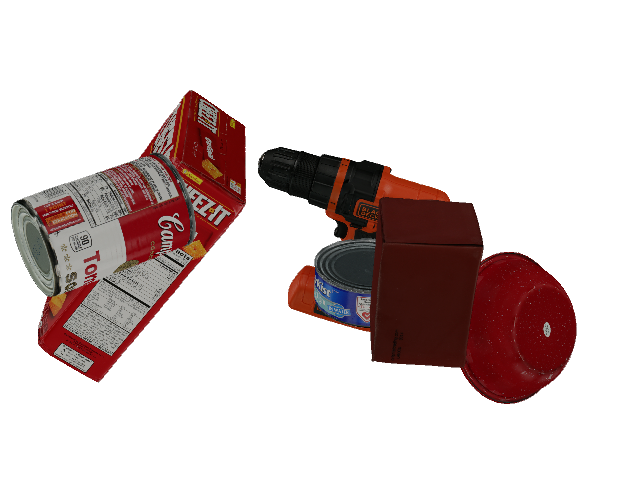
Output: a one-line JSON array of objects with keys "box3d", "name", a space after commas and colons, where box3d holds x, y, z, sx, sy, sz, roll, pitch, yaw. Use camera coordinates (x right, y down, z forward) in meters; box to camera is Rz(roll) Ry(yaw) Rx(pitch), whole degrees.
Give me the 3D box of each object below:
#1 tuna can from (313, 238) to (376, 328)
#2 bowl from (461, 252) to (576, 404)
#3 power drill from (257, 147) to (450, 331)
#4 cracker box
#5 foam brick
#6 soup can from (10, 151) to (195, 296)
[{"box3d": [0.037, 0.032, 0.821, 0.086, 0.034, 0.086, 2, 27, -1], "name": "tuna can"}, {"box3d": [0.215, 0.092, 1.112, 0.161, 0.162, 0.055, 0, -2, -34], "name": "bowl"}, {"box3d": [0.018, -0.001, 1.042, 0.184, 0.057, 0.188, 18, -44, 3], "name": "power drill"}, {"box3d": [-0.154, -0.008, 0.925, 0.072, 0.214, 0.164, 33, 21, -20], "name": "cracker box"}, {"box3d": [0.055, 0.022, 0.574, 0.053, 0.078, 0.051, 4, 31, 0], "name": "foam brick"}, {"box3d": [-0.143, -0.011, 0.705, 0.102, 0.068, 0.069, -23, 11, -29], "name": "soup can"}]
